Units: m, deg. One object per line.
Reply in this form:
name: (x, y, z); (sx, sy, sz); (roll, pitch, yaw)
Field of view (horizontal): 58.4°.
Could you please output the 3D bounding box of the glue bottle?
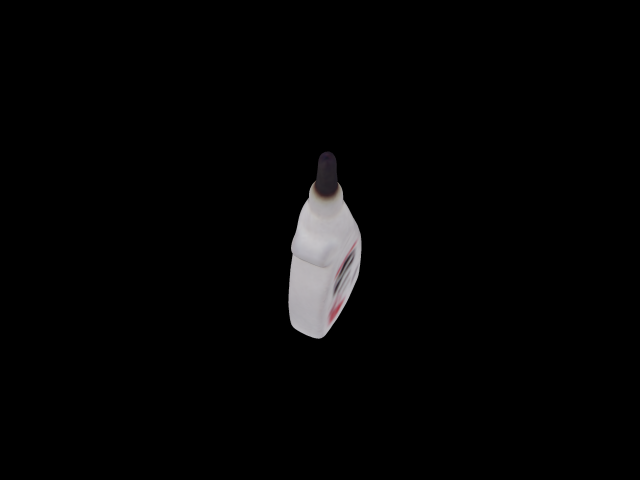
glue bottle: (0.004, 0.001, 0.400); (0.037, 0.173, 0.078); (20, 59, 13)
